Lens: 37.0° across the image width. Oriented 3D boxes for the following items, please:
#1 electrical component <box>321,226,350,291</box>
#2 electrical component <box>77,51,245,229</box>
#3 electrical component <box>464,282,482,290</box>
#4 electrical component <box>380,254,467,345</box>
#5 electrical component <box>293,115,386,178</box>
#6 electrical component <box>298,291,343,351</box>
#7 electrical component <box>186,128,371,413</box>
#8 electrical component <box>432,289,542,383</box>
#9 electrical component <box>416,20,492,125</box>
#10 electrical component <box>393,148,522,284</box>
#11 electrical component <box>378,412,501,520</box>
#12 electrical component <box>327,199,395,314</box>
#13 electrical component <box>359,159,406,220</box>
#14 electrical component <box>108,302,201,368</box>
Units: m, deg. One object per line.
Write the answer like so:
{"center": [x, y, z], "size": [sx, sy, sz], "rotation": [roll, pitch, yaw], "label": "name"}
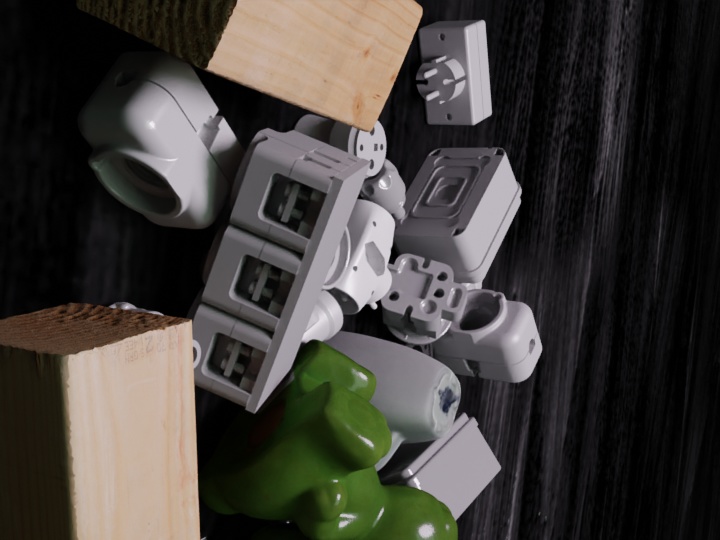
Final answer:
{"center": [-0.044, -0.015, 0.733], "size": [0.058, 0.057, 0.078], "rotation": [-47, 133, -45], "label": "electrical component"}
{"center": [-0.113, -0.069, 0.613], "size": [0.059, 0.054, 0.095], "rotation": [-64, 144, -30], "label": "electrical component"}
{"center": [0.099, -0.005, 0.993], "size": [0.035, 0.035, 0.061], "rotation": [47, 54, -51], "label": "electrical component"}
{"center": [0.047, 0.027, 0.880], "size": [0.057, 0.078, 0.058], "rotation": [83, 26, -62], "label": "electrical component"}
{"center": [-0.015, -0.088, 0.770], "size": [0.045, 0.055, 0.045], "rotation": [-15, 108, -57], "label": "electrical component"}
{"center": [-0.041, 0.039, 0.765], "size": [0.046, 0.040, 0.040], "rotation": [-40, 128, -42], "label": "electrical component"}
{"center": [-0.056, -0.004, 0.653], "size": [0.089, 0.062, 0.150], "rotation": [-50, 162, -74], "label": "electrical component"}
{"center": [0.107, 0.057, 0.957], "size": [0.053, 0.095, 0.059], "rotation": [-57, 140, -36], "label": "electrical component"}
{"center": [0.072, -0.162, 0.909], "size": [0.076, 0.047, 0.083], "rotation": [-35, 124, -51], "label": "electrical component"}
{"center": [0.082, -0.047, 0.916], "size": [0.113, 0.078, 0.057], "rotation": [-60, 138, -34], "label": "electrical component"}
{"center": [0.038, 0.171, 0.842], "size": [0.109, 0.109, 0.056], "rotation": [-32, 91, -53], "label": "electrical component"}
{"center": [0.000, 0.000, 0.821], "size": [0.079, 0.043, 0.077], "rotation": [56, 49, -47], "label": "electrical component"}
{"center": [0.020, -0.061, 0.853], "size": [0.061, 0.035, 0.035], "rotation": [53, 51, -51], "label": "electrical component"}
{"center": [-0.120, 0.045, 0.613], "size": [0.048, 0.062, 0.048], "rotation": [-15, 108, -57], "label": "electrical component"}
